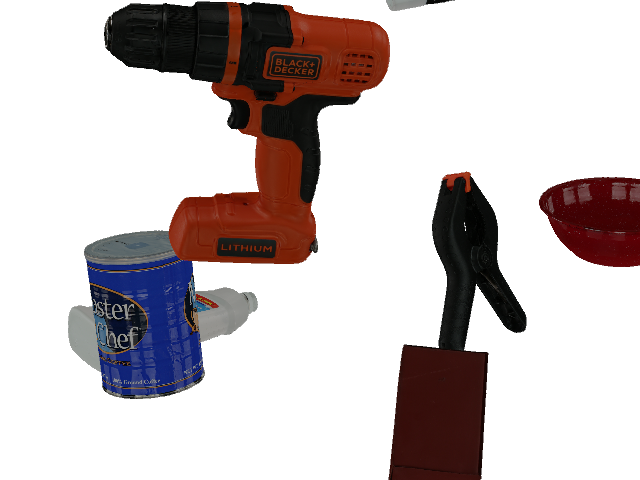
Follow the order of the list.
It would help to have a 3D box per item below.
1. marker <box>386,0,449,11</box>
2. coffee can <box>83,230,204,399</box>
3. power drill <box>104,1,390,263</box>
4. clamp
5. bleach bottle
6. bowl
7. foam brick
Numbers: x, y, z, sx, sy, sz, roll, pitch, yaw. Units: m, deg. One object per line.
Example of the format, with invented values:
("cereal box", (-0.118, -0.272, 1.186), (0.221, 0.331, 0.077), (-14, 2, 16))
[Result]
("marker", (0.088, -0.121, 0.473), (0.121, 0.020, 0.020), (-11, 1, -7))
("coffee can", (-0.171, 0.070, 1.043), (0.103, 0.140, 0.103), (-4, 14, 1))
("power drill", (-0.057, -0.072, 0.724), (0.184, 0.188, 0.057), (3, 38, -13))
("clamp", (0.135, 0.026, 0.992), (0.039, 0.171, 0.120), (-12, 11, 41))
("bleach bottle", (-0.195, 0.103, 1.398), (0.250, 0.068, 0.103), (-13, 28, -39))
("bowl", (0.309, -0.015, 1.111), (0.162, 0.055, 0.162), (-3, 23, 1))
("foam brick", (0.069, 0.108, 0.627), (0.051, 0.078, 0.053), (6, -30, 4))
